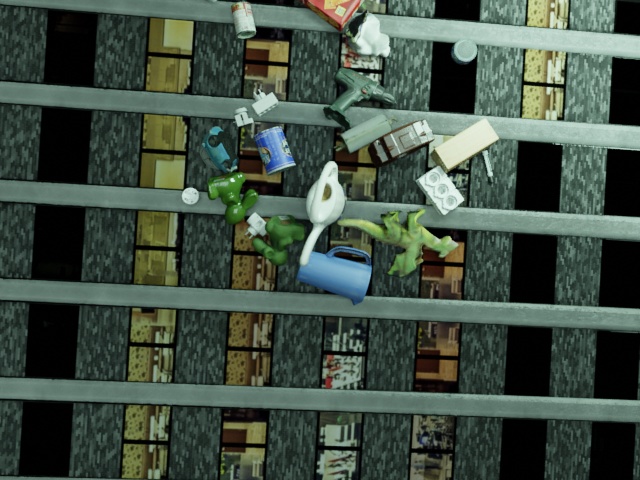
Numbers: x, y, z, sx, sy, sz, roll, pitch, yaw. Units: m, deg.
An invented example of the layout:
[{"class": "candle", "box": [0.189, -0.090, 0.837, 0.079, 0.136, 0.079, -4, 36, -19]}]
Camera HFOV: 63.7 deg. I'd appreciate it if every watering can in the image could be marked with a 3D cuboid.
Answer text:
[{"class": "watering can", "box": [0.005, -0.086, 1.704, 0.104, 0.224, 0.347, 15, 91, 15]}]

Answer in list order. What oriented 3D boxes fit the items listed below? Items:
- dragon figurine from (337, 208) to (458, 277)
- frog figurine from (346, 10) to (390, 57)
[{"class": "dragon figurine", "box": [0.271, 0.015, 1.780, 0.410, 0.123, 0.241, -7, 99, -3]}, {"class": "frog figurine", "box": [0.174, -0.704, 1.788, 0.158, 0.123, 0.138, 19, 80, -39]}]
